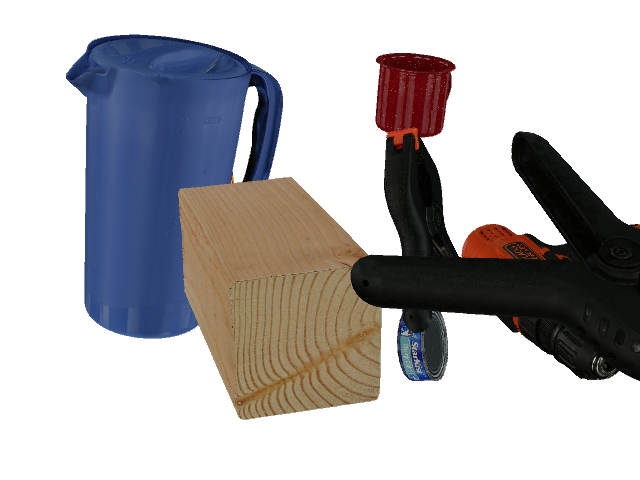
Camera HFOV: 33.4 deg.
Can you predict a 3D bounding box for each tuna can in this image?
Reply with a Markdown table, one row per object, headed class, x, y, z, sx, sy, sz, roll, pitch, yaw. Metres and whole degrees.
| class | x | y | z | sx | sy | sz | roll | pitch | yaw |
| --- | --- | --- | --- | --- | --- | --- | --- | --- | --- |
| tuna can | 0.119 | 0.121 | 1.243 | 0.034 | 0.086 | 0.086 | -5 | -2 | 25 |

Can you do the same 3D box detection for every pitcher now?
| class | x | y | z | sx | sy | sz | roll | pitch | yaw |
| --- | --- | --- | --- | --- | --- | --- | --- | --- | --- |
| pitcher | -0.128 | -0.045 | 0.906 | 0.149 | 0.243 | 0.145 | 13 | 23 | 9 |

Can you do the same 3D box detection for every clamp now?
| class | x | y | z | sx | sy | sz | roll | pitch | yaw |
| --- | --- | --- | --- | --- | --- | --- | --- | --- | --- |
| clamp | 0.084 | -0.007 | 0.918 | 0.039 | 0.171 | 0.120 | -13 | 17 | 24 |
| clamp | 0.130 | 0.022 | 0.509 | 0.164 | 0.036 | 0.210 | -32 | 48 | -33 |

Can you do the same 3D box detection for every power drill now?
| class | x | y | z | sx | sy | sz | roll | pitch | yaw |
| --- | --- | --- | --- | --- | --- | --- | --- | --- | --- |
| power drill | 0.215 | 0.028 | 0.754 | 0.187 | 0.057 | 0.184 | -9 | 28 | -15 |

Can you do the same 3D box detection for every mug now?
| class | x | y | z | sx | sy | sz | roll | pitch | yaw |
| --- | --- | --- | --- | --- | --- | --- | --- | --- | --- |
| mug | 0.116 | -0.174 | 1.268 | 0.093 | 0.081 | 0.117 | 21 | 28 | 35 |

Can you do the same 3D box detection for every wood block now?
| class | x | y | z | sx | sy | sz | roll | pitch | yaw |
| --- | --- | --- | --- | --- | --- | --- | --- | --- | --- |
| wood block | -0.034 | 0.029 | 0.714 | 0.090 | 0.090 | 0.206 | -6 | 19 | -14 |

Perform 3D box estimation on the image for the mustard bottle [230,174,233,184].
| class | x | y | z | sx | sy | sz | roll | pitch | yaw |
| --- | --- | --- | --- | --- | --- | --- | --- | --- | --- |
| mustard bottle | -0.122 | -0.046 | 1.111 | 0.058 | 0.192 | 0.096 | 6 | 26 | 21 |
